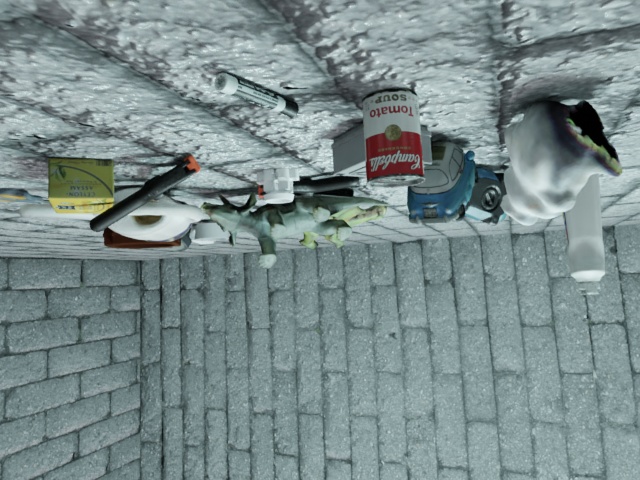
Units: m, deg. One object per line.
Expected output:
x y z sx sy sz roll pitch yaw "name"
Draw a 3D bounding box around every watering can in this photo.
-0.410 -0.054 1.084 0.347 0.104 0.223 1 174 3 "watering can"

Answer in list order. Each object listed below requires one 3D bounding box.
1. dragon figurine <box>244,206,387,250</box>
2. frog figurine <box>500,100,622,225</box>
0.004 -0.069 1.376 0.411 0.124 0.238 -2 158 -31 "dragon figurine"
0.277 -0.093 0.656 0.123 0.140 0.156 -3 151 -38 "frog figurine"
